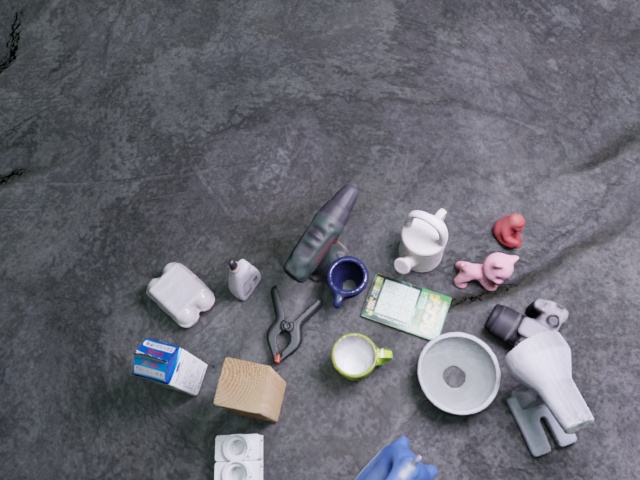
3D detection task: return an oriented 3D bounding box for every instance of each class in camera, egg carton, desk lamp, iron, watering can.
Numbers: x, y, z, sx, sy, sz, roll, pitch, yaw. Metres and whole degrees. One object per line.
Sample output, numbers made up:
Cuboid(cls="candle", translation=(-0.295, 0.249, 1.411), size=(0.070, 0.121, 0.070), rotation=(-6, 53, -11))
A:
Cuboid(cls="camera", translation=(0.428, 0.177, 1.202), size=(0.136, 0.101, 0.143), rotation=(30, 73, 15))
Cuboid(cls="egg carton", translation=(-0.315, 0.123, 1.298), size=(0.150, 0.069, 0.107), rotation=(37, 75, 17))
Cuboid(cls="desk lamp", translation=(0.435, 0.294, 1.094), size=(0.118, 0.214, 0.203), rotation=(-20, 68, -3))
Cuboid(cls="iron", translation=(0.106, 0.494, 1.077), size=(0.258, 0.141, 0.118), rotation=(-44, 71, -12))
Cuboid(cls="watering can", translation=(0.223, 0.000, 1.239), size=(0.100, 0.194, 0.173), rotation=(12, 70, 9))

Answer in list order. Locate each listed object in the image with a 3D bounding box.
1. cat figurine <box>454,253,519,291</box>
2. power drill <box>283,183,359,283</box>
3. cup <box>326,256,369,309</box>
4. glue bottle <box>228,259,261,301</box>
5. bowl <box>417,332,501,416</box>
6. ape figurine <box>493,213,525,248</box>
Cuboid(cls="cat figurine", translation=(0.362, 0.063, 1.244), size=(0.127, 0.118, 0.067), rotation=(3, 68, 6))
Cuboid(cls="power drill", translation=(0.011, 0.004, 1.246), size=(0.075, 0.208, 0.230), rotation=(32, 74, 16))
Cuboid(cls="cup", translation=(0.058, 0.105, 1.263), size=(0.091, 0.095, 0.118), rotation=(17, 70, 11))
Cuboid(cls="glue bottle", translation=(-0.174, 0.076, 1.250), size=(0.037, 0.173, 0.078), rotation=(32, 74, 16))
Cuboid(cls="bowl", translation=(0.283, 0.280, 1.186), size=(0.167, 0.075, 0.167), rotation=(-1, 68, 4))
Cuboid(cls="ape figurine", translation=(0.434, -0.029, 1.290), size=(0.076, 0.092, 0.078), rotation=(30, 73, 15))
